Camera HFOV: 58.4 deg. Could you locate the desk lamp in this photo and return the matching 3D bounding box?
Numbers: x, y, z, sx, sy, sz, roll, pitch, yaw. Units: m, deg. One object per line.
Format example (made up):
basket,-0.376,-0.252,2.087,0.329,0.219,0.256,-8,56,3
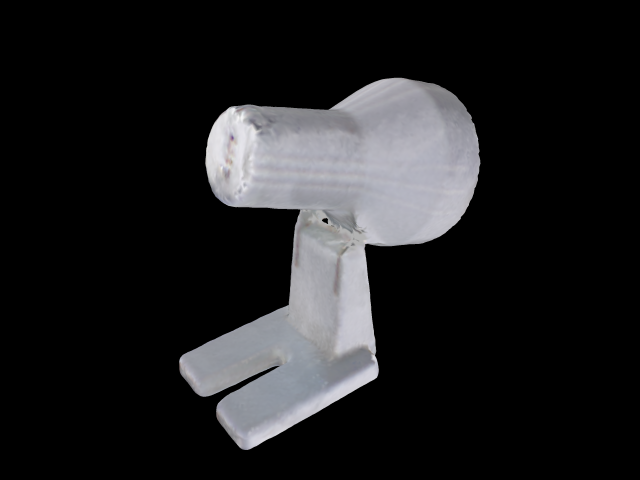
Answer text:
desk lamp,0.004,0.001,0.400,0.204,0.214,0.117,-22,36,-33
